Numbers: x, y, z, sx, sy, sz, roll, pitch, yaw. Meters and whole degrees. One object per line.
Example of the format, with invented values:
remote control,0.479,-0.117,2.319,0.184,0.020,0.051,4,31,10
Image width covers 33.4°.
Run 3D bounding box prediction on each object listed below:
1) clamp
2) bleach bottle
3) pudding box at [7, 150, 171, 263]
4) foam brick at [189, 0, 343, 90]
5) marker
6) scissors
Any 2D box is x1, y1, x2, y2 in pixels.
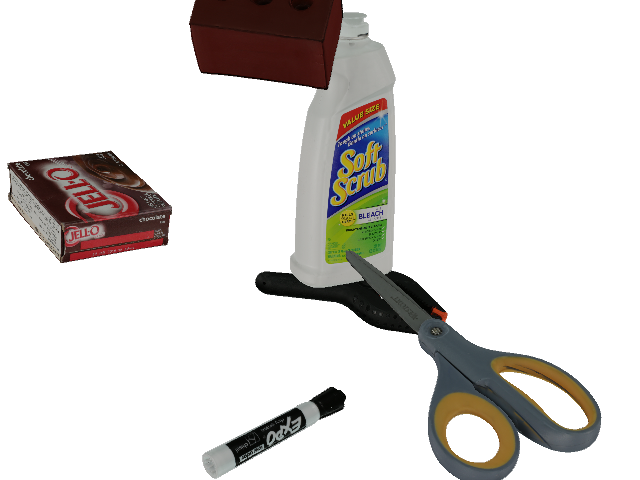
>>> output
clamp,0.040,0.056,1.208,0.210,0.036,0.164,29,35,21
bleach bottle,0.021,-0.086,1.005,0.102,0.251,0.068,-10,24,-22
pudding box,-0.181,-0.029,0.830,0.089,0.039,0.114,-10,31,-35
foam brick,-0.029,-0.125,0.605,0.078,0.053,0.051,8,-22,8
marker,-0.030,0.134,0.756,0.120,0.020,0.020,-23,13,-35
scissors,0.057,0.068,0.591,0.202,0.016,0.096,28,50,36
